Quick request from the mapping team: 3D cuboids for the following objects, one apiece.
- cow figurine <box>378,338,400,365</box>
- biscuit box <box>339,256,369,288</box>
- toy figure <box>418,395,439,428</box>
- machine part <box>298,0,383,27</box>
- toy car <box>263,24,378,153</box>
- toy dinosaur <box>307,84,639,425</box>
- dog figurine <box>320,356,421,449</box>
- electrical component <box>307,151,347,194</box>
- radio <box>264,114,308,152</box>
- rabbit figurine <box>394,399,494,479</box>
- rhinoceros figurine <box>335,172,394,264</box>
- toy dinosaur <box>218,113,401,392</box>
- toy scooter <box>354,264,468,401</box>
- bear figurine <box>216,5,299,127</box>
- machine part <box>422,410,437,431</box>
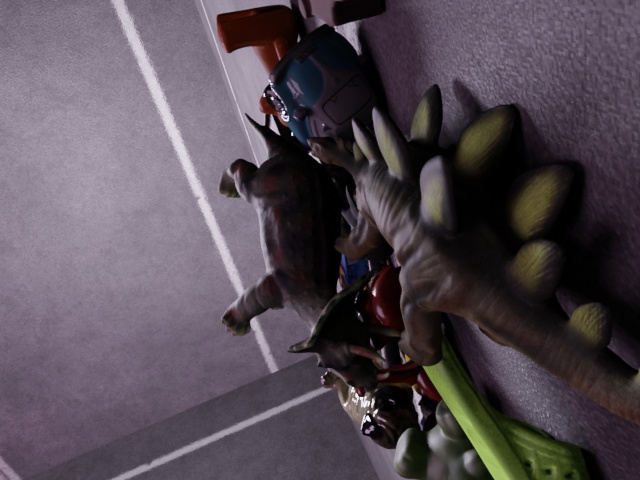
[{"bbox_3d":[0.106,0.192,0.960,0.068,0.098,0.167,28,166,12],"label":"cow figurine"},{"bbox_3d":[0.062,0.036,0.911,0.202,0.059,0.063,79,167,-52],"label":"biscuit box"},{"bbox_3d":[0.173,0.259,0.783,0.064,0.058,0.154,16,137,31],"label":"toy figure"},{"bbox_3d":[0.003,-0.279,0.475,0.179,0.056,0.179,159,89,-81],"label":"machine part"},{"bbox_3d":[0.014,-0.146,0.604,0.103,0.109,0.161,45,171,26],"label":"toy car"},{"bbox_3d":[0.102,0.003,0.402,0.472,0.105,0.198,47,155,45],"label":"toy dinosaur"},{"bbox_3d":[0.104,0.252,0.780,0.172,0.121,0.191,30,-174,-26],"label":"dog figurine"},{"bbox_3d":[0.021,-0.108,0.812,0.115,0.058,0.134,169,79,-80],"label":"electrical component"},{"bbox_3d":[-0.055,-0.187,1.047,0.229,0.073,0.131,134,115,-82],"label":"radio"},{"bbox_3d":[0.161,0.278,0.568,0.159,0.121,0.170,48,-164,-9],"label":"rabbit figurine"},{"bbox_3d":[0.063,-0.033,0.665,0.190,0.073,0.112,83,165,-61],"label":"rhinoceros figurine"},{"bbox_3d":[-0.026,-0.016,0.637,0.131,0.192,0.405,6,-113,-49],"label":"toy dinosaur"},{"bbox_3d":[0.092,0.126,0.678,0.075,0.135,0.184,88,160,-72],"label":"toy scooter"},{"bbox_3d":[-0.076,-0.254,0.835,0.120,0.132,0.195,-109,8,-55],"label":"bear figurine"},{"bbox_3d":[0.187,0.305,0.732,0.079,0.079,0.242,-122,14,-52],"label":"machine part"}]
